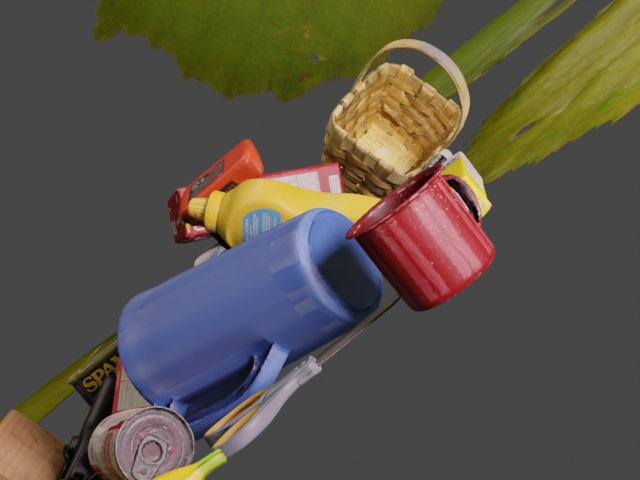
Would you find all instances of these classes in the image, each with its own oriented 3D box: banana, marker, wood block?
[{"bbox_3d":[-0.149,0.213,0.828,0.198,0.037,0.069,-30,-9,40],"label":"banana"},{"bbox_3d":[0.131,-0.078,1.325,0.020,0.020,0.120,-31,10,45],"label":"marker"},{"bbox_3d":[-0.346,0.267,1.168,0.091,0.090,0.206,-52,7,1],"label":"wood block"}]

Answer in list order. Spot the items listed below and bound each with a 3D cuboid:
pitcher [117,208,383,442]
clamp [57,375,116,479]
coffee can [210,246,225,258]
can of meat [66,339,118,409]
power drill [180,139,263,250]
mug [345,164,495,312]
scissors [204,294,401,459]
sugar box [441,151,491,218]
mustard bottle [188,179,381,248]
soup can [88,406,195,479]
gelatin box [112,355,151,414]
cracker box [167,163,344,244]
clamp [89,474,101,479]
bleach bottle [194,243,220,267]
[{"bbox_3d":[-0.064,0.074,0.971,0.243,0.149,0.144,-29,-4,36],"label":"pitcher"},{"bbox_3d":[-0.249,0.218,1.143,0.120,0.039,0.171,-65,14,10],"label":"clamp"},{"bbox_3d":[-0.093,0.052,1.280,0.103,0.103,0.140,-33,9,35],"label":"coffee can"},{"bbox_3d":[-0.256,0.180,1.361,0.102,0.084,0.057,-38,7,-5],"label":"can of meat"},{"bbox_3d":[-0.039,-0.014,1.116,0.185,0.187,0.057,-38,23,15],"label":"power drill"},{"bbox_3d":[0.087,-0.005,0.830,0.117,0.081,0.093,-44,9,-39],"label":"mug"},{"bbox_3d":[-0.018,0.116,0.857,0.202,0.016,0.096,-37,8,15],"label":"scissors"},{"bbox_3d":[0.113,-0.034,1.034,0.093,0.048,0.176,-37,8,11],"label":"sugar box"},{"bbox_3d":[-0.034,-0.014,1.029,0.096,0.192,0.058,91,-167,-51],"label":"mustard bottle"},{"bbox_3d":[-0.157,0.180,0.924,0.068,0.068,0.102,-42,8,-27],"label":"soup can"},{"bbox_3d":[-0.165,0.143,1.090,0.089,0.030,0.073,-12,59,24],"label":"gelatin box"},{"bbox_3d":[-0.087,-0.045,1.422,0.213,0.072,0.164,-10,-1,-12],"label":"cracker box"},{"bbox_3d":[-0.271,0.281,0.930,0.210,0.036,0.164,-45,-10,15],"label":"clamp"},{"bbox_3d":[-0.108,0.042,1.521,0.068,0.102,0.250,-26,2,10],"label":"bleach bottle"}]
